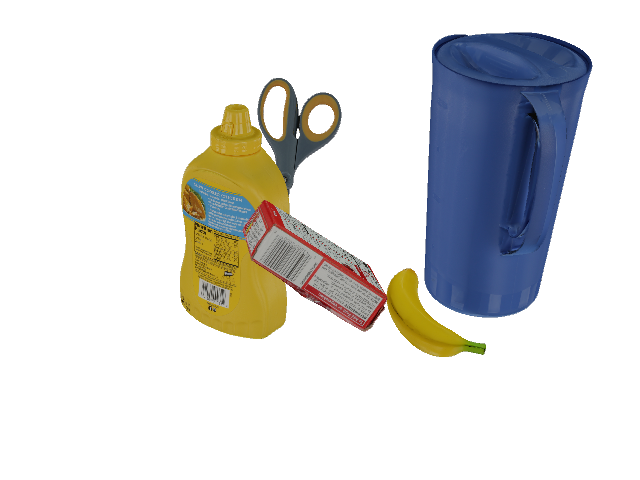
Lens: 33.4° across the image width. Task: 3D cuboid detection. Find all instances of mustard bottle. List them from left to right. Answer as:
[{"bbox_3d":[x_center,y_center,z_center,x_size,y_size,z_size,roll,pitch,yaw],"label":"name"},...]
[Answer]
[{"bbox_3d":[-0.071,-0.019,0.876,0.096,0.192,0.058,21,32,30],"label":"mustard bottle"}]

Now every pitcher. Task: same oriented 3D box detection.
[{"bbox_3d":[0.157,-0.051,0.940,0.145,0.243,0.149,19,34,26],"label":"pitcher"}]

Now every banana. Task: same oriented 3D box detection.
[{"bbox_3d":[0.113,0.084,1.213,0.069,0.037,0.198,6,24,-24],"label":"banana"}]

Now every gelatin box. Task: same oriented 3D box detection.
[{"bbox_3d":[-0.005,0.015,0.678,0.089,0.030,0.073,33,8,-14],"label":"gelatin box"}]

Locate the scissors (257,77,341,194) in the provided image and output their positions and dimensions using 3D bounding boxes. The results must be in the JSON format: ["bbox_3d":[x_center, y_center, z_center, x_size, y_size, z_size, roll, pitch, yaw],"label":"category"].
[{"bbox_3d":[-0.019,-0.071,1.098,0.096,0.202,0.016,-6,-9,-6],"label":"scissors"}]
